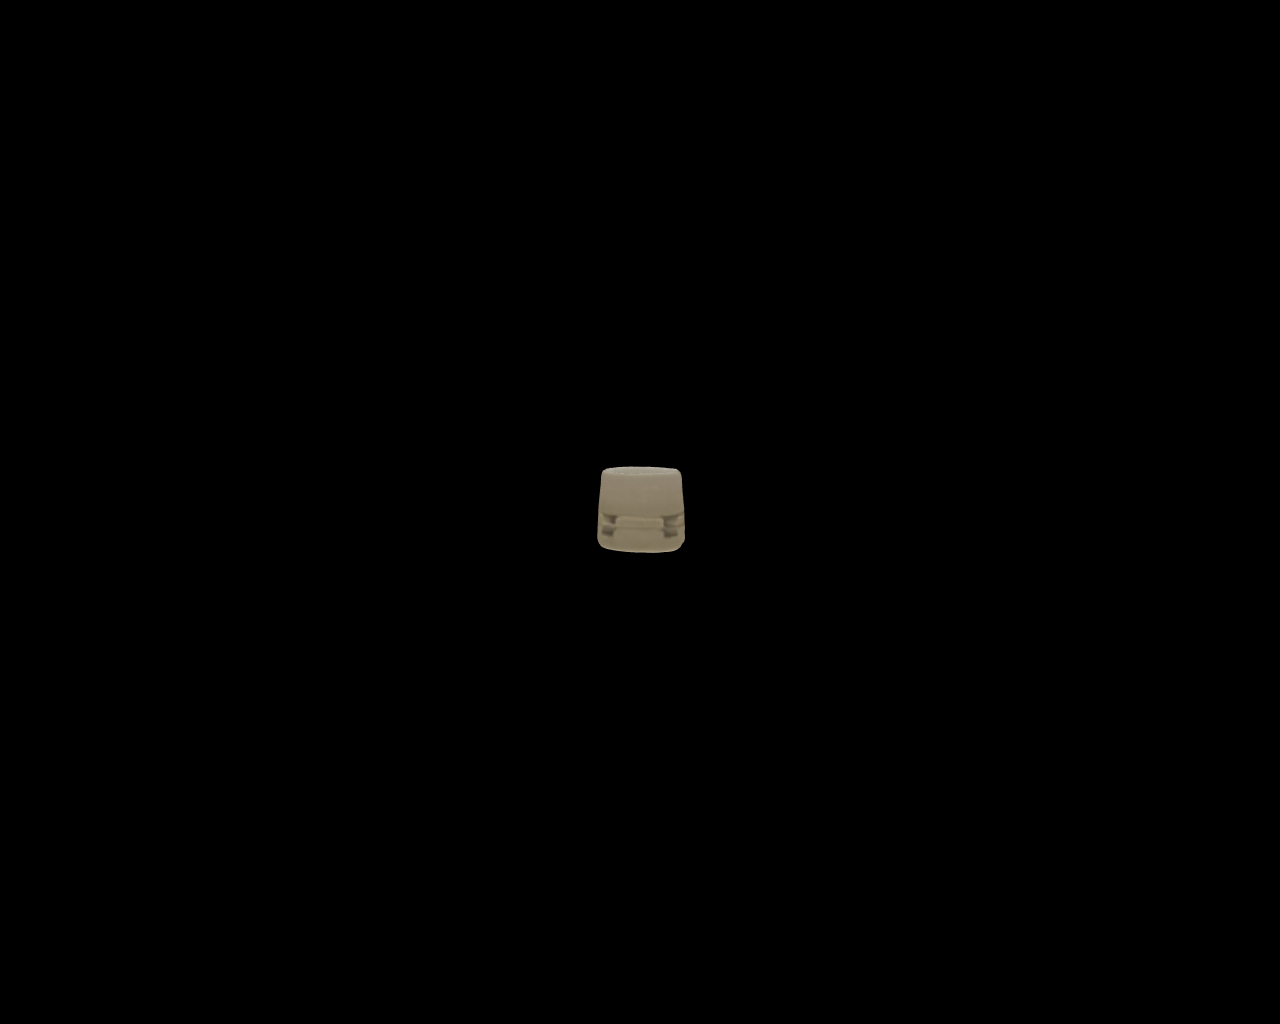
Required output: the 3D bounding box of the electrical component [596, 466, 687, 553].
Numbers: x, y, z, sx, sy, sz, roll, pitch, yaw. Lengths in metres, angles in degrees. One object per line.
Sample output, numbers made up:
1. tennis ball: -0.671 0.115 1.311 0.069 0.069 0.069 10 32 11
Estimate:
1. electrical component: 0.001 -0.003 0.650 0.055 0.047 0.055 0 7 0
